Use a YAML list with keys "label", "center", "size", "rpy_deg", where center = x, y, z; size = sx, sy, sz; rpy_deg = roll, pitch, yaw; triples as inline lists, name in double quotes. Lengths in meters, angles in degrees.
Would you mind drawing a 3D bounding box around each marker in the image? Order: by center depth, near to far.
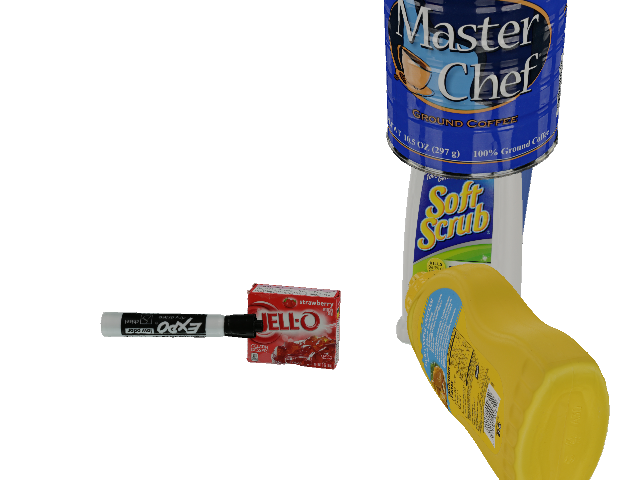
- label: "marker"
  center: [-0.103, 0.063, 0.800]
  size: [0.121, 0.020, 0.020]
  rpy_deg: [0, 0, 4]

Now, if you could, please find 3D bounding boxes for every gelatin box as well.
- label: "gelatin box"
  center: [-0.026, 0.083, 1.032]
  size: [0.089, 0.073, 0.030]
  rpy_deg: [4, 15, 10]

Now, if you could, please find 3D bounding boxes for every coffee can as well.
- label: "coffee can"
  center: [0.086, -0.120, 0.598]
  size: [0.103, 0.140, 0.103]
  rpy_deg: [-3, 36, 2]

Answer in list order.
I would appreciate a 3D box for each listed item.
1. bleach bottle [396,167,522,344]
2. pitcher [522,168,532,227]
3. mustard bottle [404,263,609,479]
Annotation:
- label: "bleach bottle"
  center: [0.110, -0.040, 0.853]
  size: [0.103, 0.251, 0.068]
  rpy_deg: [4, 15, 26]
- label: "pitcher"
  center: [0.175, -0.044, 1.229]
  size: [0.149, 0.243, 0.145]
  rpy_deg: [-9, 24, -21]
- label: "mustard bottle"
  center: [0.098, 0.068, 0.646]
  size: [0.058, 0.096, 0.192]
  rpy_deg: [-8, 27, -17]
